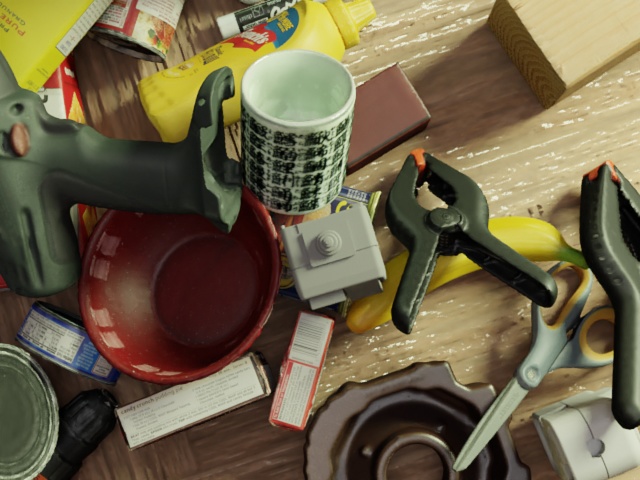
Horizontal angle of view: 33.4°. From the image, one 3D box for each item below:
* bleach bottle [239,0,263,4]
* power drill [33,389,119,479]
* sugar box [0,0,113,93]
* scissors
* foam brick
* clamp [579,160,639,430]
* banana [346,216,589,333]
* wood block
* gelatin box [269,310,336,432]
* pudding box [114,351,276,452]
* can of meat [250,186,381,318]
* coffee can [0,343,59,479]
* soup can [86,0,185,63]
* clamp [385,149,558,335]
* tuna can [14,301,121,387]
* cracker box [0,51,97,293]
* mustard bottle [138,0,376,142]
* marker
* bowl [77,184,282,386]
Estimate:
[{"bbox_3d":[-0.045,-0.249,0.754,0.102,0.251,0.068,-41,86,-1],"label":"bleach bottle"},{"bbox_3d":[-0.184,0.234,0.828,0.184,0.057,0.188,-43,83,2],"label":"power drill"},{"bbox_3d":[-0.238,-0.153,0.789,0.093,0.048,0.176,38,85,4],"label":"sugar box"},{"bbox_3d":[0.177,0.107,0.811,0.096,0.016,0.201,30,66,-8],"label":"scissors"},{"bbox_3d":[0.041,-0.094,0.842,0.078,0.053,0.051,-32,86,-2],"label":"foam brick"},{"bbox_3d":[0.255,0.039,0.814,0.164,0.036,0.210,5,63,-36],"label":"clamp"},{"bbox_3d":[0.107,0.019,0.825,0.197,0.070,0.037,-17,121,-7],"label":"banana"},{"bbox_3d":[0.243,-0.199,0.824,0.206,0.090,0.091,-33,85,0],"label":"wood block"},{"bbox_3d":[-0.013,0.099,0.822,0.030,0.073,0.089,16,88,3],"label":"gelatin box"},{"bbox_3d":[-0.092,0.122,0.814,0.113,0.090,0.039,-24,85,0],"label":"pudding box"},{"bbox_3d":[-0.005,0.001,0.836,0.084,0.057,0.102,16,87,5],"label":"can of meat"},{"bbox_3d":[-0.279,0.139,0.786,0.141,0.102,0.103,-16,86,29],"label":"coffee can"},{"bbox_3d":[-0.139,-0.201,0.846,0.068,0.068,0.102,18,87,2],"label":"soup can"},{"bbox_3d":[0.086,0.001,0.795,0.120,0.039,0.171,-12,45,-18],"label":"clamp"},{"bbox_3d":[-0.189,0.079,0.822,0.086,0.086,0.034,26,85,3],"label":"tuna can"},{"bbox_3d":[-0.268,-0.064,0.841,0.164,0.072,0.214,-9,85,0],"label":"cracker box"},{"bbox_3d":[-0.045,-0.137,0.827,0.191,0.096,0.058,-27,115,-1],"label":"mustard bottle"},{"bbox_3d":[-0.025,-0.191,0.867,0.121,0.020,0.020,-20,86,0],"label":"marker"},{"bbox_3d":[-0.096,0.031,0.791,0.162,0.055,0.162,-5,73,17],"label":"bowl"}]
